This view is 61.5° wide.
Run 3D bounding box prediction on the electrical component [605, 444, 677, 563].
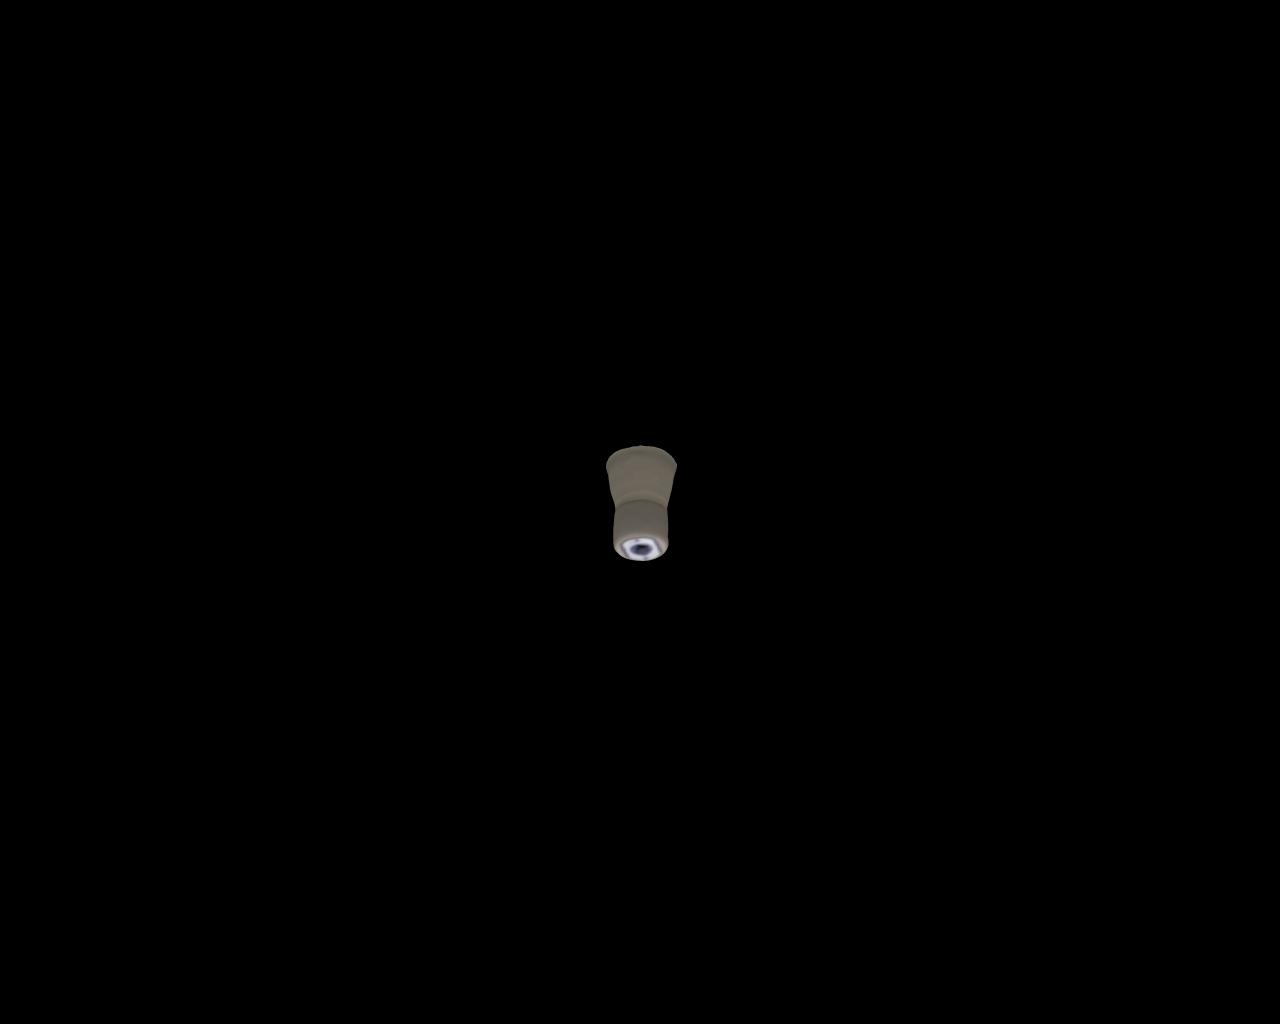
[{"bbox_3d":[0.001,-0.003,0.650,0.044,0.065,0.044,0,-33,0],"label":"electrical component"}]
